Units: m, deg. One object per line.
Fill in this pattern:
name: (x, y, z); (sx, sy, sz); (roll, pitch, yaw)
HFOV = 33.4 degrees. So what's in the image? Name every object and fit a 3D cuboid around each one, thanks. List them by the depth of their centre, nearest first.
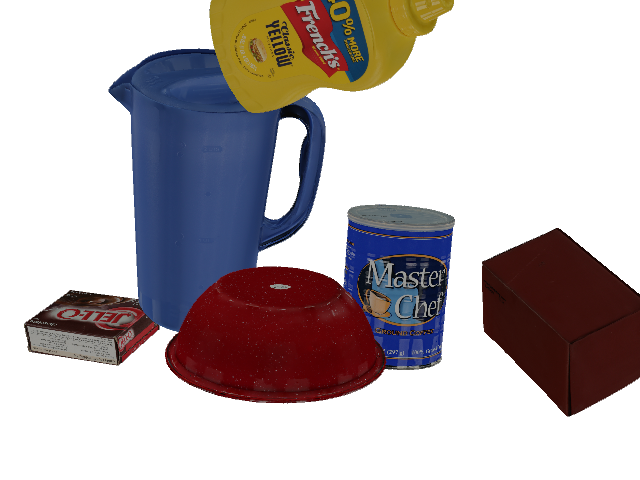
foam brick: (0.126, 0.040, 0.553); (0.051, 0.053, 0.078); (-22, 40, -16)
mustard bottle: (0.010, -0.152, 0.763); (0.192, 0.096, 0.058); (-6, 17, 39)
bowl: (-0.031, 0.059, 0.770); (0.162, 0.055, 0.162); (3, 17, -1)
pitcher: (-0.097, -0.039, 0.960); (0.144, 0.243, 0.149); (-23, 43, -39)
coffee can: (0.072, 0.043, 1.033); (0.103, 0.140, 0.103); (4, 11, -1)
pudding box: (-0.240, 0.091, 1.128); (0.114, 0.039, 0.090); (4, 21, 20)
